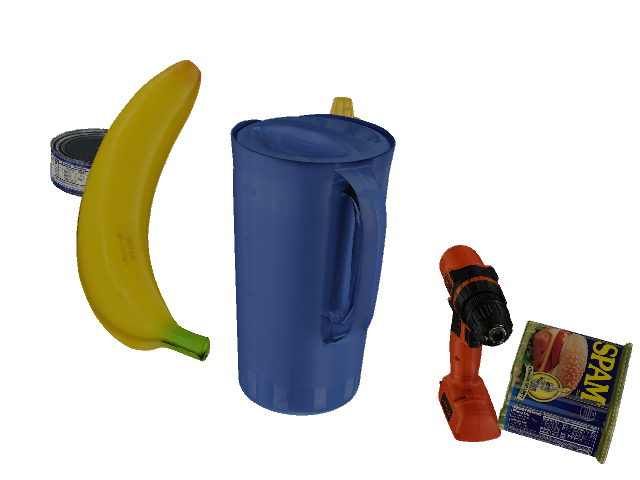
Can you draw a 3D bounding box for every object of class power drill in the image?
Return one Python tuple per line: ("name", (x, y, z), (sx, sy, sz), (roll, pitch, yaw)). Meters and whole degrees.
("power drill", (0.166, 0.118, 1.144), (0.057, 0.188, 0.184), (-2, 24, -3))

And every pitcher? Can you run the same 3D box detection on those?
("pitcher", (-0.008, 0.024, 0.892), (0.145, 0.243, 0.149), (9, 24, 14))

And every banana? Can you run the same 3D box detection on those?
("banana", (-0.096, -0.017, 0.577), (0.069, 0.198, 0.037), (-3, -33, -5))

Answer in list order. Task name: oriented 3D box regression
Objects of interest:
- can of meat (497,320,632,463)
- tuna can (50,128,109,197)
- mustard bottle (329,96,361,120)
("can of meat", (0.191, 0.115, 0.835), (0.084, 0.057, 0.102), (15, 40, 15))
("tuna can", (-0.189, -0.066, 0.918), (0.086, 0.034, 0.086), (6, 24, -3))
("mustard bottle", (0.016, -0.052, 1.097), (0.096, 0.192, 0.058), (-5, 20, -25))
